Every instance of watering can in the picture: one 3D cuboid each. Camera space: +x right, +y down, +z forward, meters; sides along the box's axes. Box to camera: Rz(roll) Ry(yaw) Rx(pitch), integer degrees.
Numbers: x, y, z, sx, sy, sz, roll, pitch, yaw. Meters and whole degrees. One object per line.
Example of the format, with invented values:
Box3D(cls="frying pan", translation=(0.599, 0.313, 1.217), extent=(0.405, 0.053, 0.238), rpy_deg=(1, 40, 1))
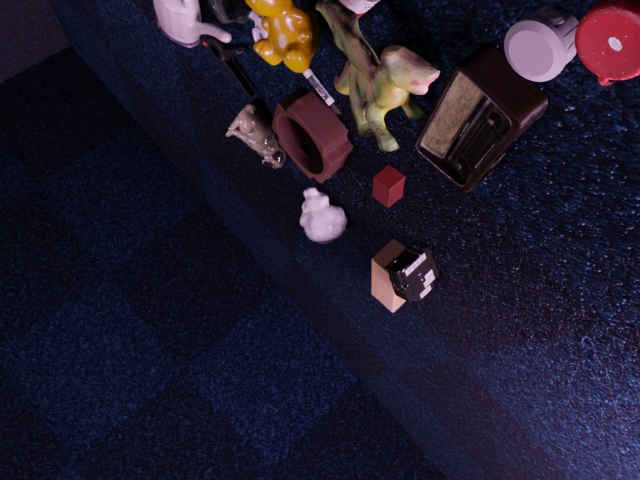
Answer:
Box3D(cls="watering can", translation=(-0.356, -0.595, 1.369), extent=(0.349, 0.105, 0.221), rpy_deg=(49, 163, 7))

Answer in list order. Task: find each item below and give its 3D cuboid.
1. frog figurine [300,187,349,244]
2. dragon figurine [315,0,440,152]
Box3D(cls="frog figurine", translation=(0.005, -0.076, 1.508), extent=(0.137, 0.125, 0.156), rpy_deg=(-4, 120, 28))
Box3D(cls="dragon figurine", translation=(0.067, -0.295, 0.852), extent=(0.417, 0.122, 0.238), rpy_deg=(49, 172, 50))
